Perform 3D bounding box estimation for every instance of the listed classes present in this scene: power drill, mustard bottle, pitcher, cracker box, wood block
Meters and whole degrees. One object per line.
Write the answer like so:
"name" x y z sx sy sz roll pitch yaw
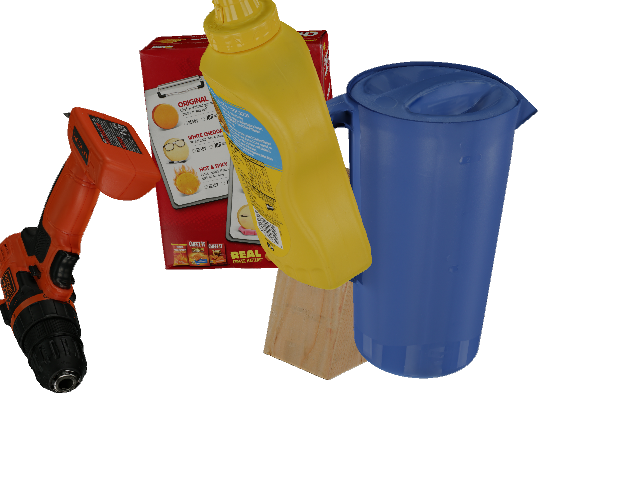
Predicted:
"power drill" -0.196 0.003 0.848 0.057 0.188 0.185 16 25 -38
"mustard bottle" -0.026 -0.066 0.620 0.058 0.191 0.096 -31 40 -15
"pitcher" 0.073 -0.013 0.861 0.149 0.243 0.144 18 32 28
"cracker box" -0.069 -0.082 0.989 0.164 0.214 0.072 -1 23 6
"wood block" 0.013 0.031 1.156 0.090 0.206 0.090 19 18 28
